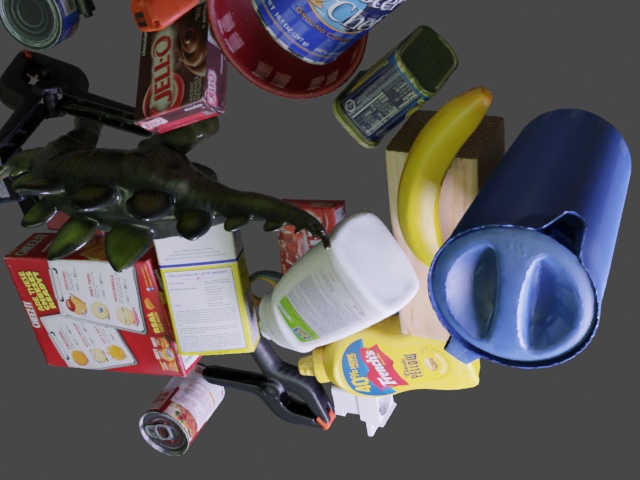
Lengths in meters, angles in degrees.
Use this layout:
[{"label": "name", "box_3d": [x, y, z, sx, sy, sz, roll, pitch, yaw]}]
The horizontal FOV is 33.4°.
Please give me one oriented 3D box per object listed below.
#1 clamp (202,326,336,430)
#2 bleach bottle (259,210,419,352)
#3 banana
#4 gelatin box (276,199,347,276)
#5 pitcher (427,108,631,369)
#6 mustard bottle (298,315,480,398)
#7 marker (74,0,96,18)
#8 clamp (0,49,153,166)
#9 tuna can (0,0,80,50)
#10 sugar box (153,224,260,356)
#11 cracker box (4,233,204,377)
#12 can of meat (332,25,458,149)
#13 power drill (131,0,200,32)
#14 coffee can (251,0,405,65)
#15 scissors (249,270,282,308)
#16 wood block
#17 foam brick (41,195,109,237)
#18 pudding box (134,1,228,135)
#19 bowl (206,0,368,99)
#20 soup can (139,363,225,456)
[{"label": "clamp", "box_3d": [-0.053, 0.161, 1.270, 0.171, 0.039, 0.120, 26, 133, 6]}, {"label": "bleach bottle", "box_3d": [-0.003, 0.056, 1.085, 0.102, 0.068, 0.251, 55, 148, -2]}, {"label": "banana", "box_3d": [0.104, -0.050, 0.932, 0.069, 0.037, 0.198, 7, 126, 6]}, {"label": "gelatin box", "box_3d": [-0.007, 0.001, 1.134, 0.073, 0.030, 0.089, 3, 112, 26]}, {"label": "pitcher", "box_3d": [0.183, -0.007, 0.903, 0.149, 0.242, 0.145, -5, 119, 29]}, {"label": "mustard bottle", "box_3d": [0.069, 0.124, 1.143, 0.192, 0.058, 0.096, -9, 122, 17]}, {"label": "marker", "box_3d": [-0.255, -0.284, 1.083, 0.020, 0.020, 0.121, -1, 121, 27]}, {"label": "clamp", "box_3d": [-0.286, -0.142, 1.102, 0.210, 0.164, 0.036, 42, 140, 43]}, {"label": "tuna can", "box_3d": [-0.297, -0.244, 1.122, 0.086, 0.033, 0.086, 13, 126, 19]}, {"label": "sugar box", "box_3d": [-0.128, 0.042, 1.195, 0.093, 0.048, 0.176, -4, 108, 10]}, {"label": "cracker box", "box_3d": [-0.256, 0.075, 1.292, 0.214, 0.072, 0.164, 1, 121, 27]}, {"label": "can of meat", "box_3d": [0.070, -0.141, 0.964, 0.057, 0.102, 0.084, 47, 127, -8]}, {"label": "power drill", "box_3d": [-0.186, -0.282, 0.973, 0.187, 0.057, 0.185, 56, 172, -18]}, {"label": "coffee can", "box_3d": [0.025, -0.221, 0.856, 0.103, 0.102, 0.141, 48, 129, -10]}, {"label": "scissors", "box_3d": [-0.019, 0.038, 1.183, 0.096, 0.016, 0.202, 39, 127, 2]}, {"label": "wood block", "box_3d": [0.125, -0.011, 1.029, 0.090, 0.090, 0.206, 8, 125, 23]}, {"label": "foam brick", "box_3d": [-0.274, -0.042, 1.234, 0.078, 0.053, 0.051, 6, 124, 22]}, {"label": "pudding box", "box_3d": [-0.135, -0.167, 1.045, 0.090, 0.113, 0.039, -13, 153, 32]}, {"label": "bowl", "box_3d": [-0.022, -0.215, 0.989, 0.162, 0.055, 0.162, 13, 126, 19]}, {"label": "soup can", "box_3d": [-0.168, 0.207, 1.315, 0.069, 0.102, 0.068, 13, 126, 18]}]
